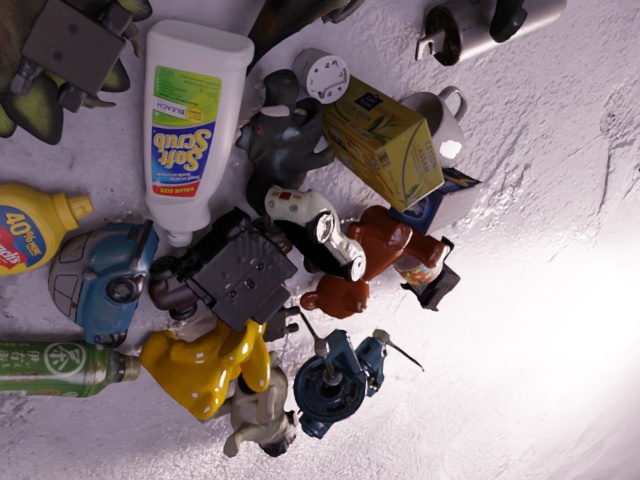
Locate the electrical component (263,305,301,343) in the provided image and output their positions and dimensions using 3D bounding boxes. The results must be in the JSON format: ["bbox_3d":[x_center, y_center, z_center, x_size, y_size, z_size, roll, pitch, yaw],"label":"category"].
[{"bbox_3d":[-0.074,0.129,0.822,0.094,0.021,0.063,-11,126,-26],"label":"electrical component"}]

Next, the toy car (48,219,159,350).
[{"bbox_3d":[-0.252,0.043,0.614,0.103,0.109,0.161,21,122,-16],"label":"toy car"}]

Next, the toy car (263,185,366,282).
[{"bbox_3d":[-0.001,-0.002,0.660,0.201,0.074,0.056,49,57,-55],"label":"toy car"}]

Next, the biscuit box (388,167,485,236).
[{"bbox_3d":[0.169,-0.060,0.760,0.202,0.059,0.062,-18,136,-58],"label":"biscuit box"}]

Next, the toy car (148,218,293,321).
[{"bbox_3d":[-0.126,0.039,0.712,0.202,0.053,0.089,-22,127,-16],"label":"toy car"}]

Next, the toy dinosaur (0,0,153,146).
[{"bbox_3d":[-0.277,-0.171,0.443,0.471,0.105,0.198,-35,136,0],"label":"toy dinosaur"}]

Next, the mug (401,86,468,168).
[{"bbox_3d":[0.162,-0.154,0.742,0.109,0.081,0.107,-55,142,7],"label":"mug"}]

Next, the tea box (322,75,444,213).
[{"bbox_3d":[0.063,-0.119,0.637,0.068,0.170,0.098,-36,134,-6],"label":"tea box"}]

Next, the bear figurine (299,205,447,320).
[{"bbox_3d":[0.068,0.050,0.787,0.120,0.132,0.195,27,98,-36],"label":"bear figurine"}]

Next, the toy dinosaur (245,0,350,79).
[{"bbox_3d":[0.010,-0.296,0.470,0.131,0.192,0.404,0,119,-28],"label":"toy dinosaur"}]

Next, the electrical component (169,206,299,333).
[{"bbox_3d":[-0.097,0.043,0.661,0.115,0.058,0.134,-46,124,-6],"label":"electrical component"}]

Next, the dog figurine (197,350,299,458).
[{"bbox_3d":[-0.079,0.266,0.877,0.172,0.121,0.190,-47,146,9],"label":"dog figurine"}]

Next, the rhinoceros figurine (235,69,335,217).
[{"bbox_3d":[-0.045,-0.109,0.629,0.112,0.073,0.190,-1,139,-15],"label":"rhinoceros figurine"}]

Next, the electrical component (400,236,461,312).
[{"bbox_3d":[0.193,0.052,0.900,0.047,0.075,0.119,17,107,-37],"label":"electrical component"}]

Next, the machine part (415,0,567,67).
[{"bbox_3d":[0.223,-0.286,0.683,0.243,0.079,0.079,-25,130,-13],"label":"machine part"}]

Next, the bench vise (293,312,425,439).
[{"bbox_3d":[0.041,0.206,0.866,0.224,0.129,0.240,-37,142,-15],"label":"bench vise"}]

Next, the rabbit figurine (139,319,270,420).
[{"bbox_3d":[-0.136,0.142,0.726,0.173,0.163,0.121,-50,122,-16],"label":"rabbit figurine"}]

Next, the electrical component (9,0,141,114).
[{"bbox_3d":[-0.192,-0.150,0.435,0.078,0.045,0.102,24,105,-23],"label":"electrical component"}]

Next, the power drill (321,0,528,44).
[{"bbox_3d":[0.133,-0.298,0.585,0.207,0.086,0.232,28,98,-4],"label":"power drill"}]
